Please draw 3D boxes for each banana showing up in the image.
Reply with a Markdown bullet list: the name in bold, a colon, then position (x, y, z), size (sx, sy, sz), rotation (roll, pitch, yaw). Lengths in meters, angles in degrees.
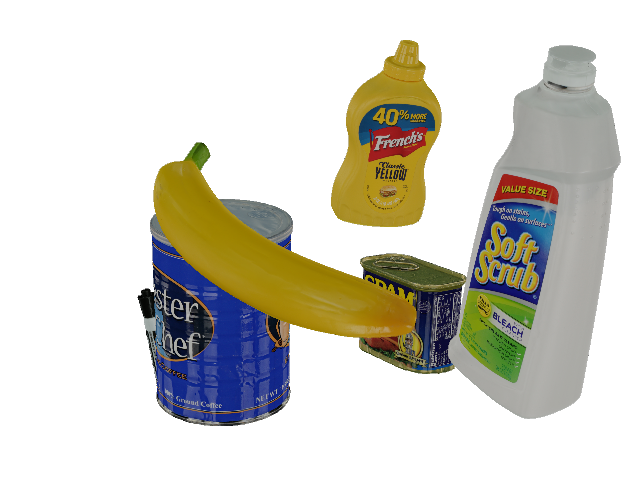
- **banana**: position (-0.036, 0.002, 0.592), size (0.069, 0.037, 0.198), rotation (-35, 54, -23)

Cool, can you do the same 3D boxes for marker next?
- **marker**: position (-0.168, 0.108, 1.100), size (0.020, 0.121, 0.020), rotation (-9, 14, 2)

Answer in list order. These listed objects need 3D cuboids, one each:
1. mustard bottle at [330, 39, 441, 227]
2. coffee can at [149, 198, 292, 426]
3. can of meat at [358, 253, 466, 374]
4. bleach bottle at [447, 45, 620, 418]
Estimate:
- **mustard bottle**: position (0.072, -0.109, 1.082), size (0.096, 0.192, 0.058), rotation (3, 27, -13)
- **coffee can**: position (-0.072, 0.051, 0.789), size (0.103, 0.140, 0.103), rotation (1, 19, -1)
- **can of meat**: position (0.079, 0.065, 0.952), size (0.057, 0.084, 0.102), rotation (-8, 18, -36)
- **bleach bottle**: position (0.143, -0.008, 0.707), size (0.068, 0.251, 0.103), rotation (-16, 35, -27)
